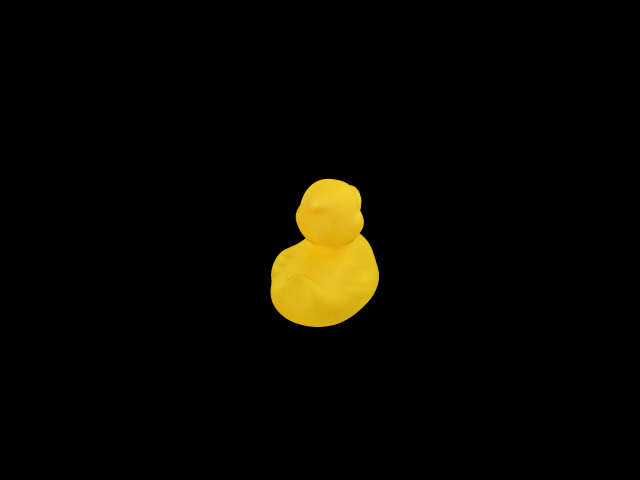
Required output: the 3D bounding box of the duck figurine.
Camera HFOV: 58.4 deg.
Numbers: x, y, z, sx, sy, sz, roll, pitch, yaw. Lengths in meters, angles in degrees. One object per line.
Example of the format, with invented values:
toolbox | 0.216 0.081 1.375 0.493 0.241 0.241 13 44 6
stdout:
duck figurine | 0.004 0.001 0.400 0.077 0.086 0.105 13 38 18
